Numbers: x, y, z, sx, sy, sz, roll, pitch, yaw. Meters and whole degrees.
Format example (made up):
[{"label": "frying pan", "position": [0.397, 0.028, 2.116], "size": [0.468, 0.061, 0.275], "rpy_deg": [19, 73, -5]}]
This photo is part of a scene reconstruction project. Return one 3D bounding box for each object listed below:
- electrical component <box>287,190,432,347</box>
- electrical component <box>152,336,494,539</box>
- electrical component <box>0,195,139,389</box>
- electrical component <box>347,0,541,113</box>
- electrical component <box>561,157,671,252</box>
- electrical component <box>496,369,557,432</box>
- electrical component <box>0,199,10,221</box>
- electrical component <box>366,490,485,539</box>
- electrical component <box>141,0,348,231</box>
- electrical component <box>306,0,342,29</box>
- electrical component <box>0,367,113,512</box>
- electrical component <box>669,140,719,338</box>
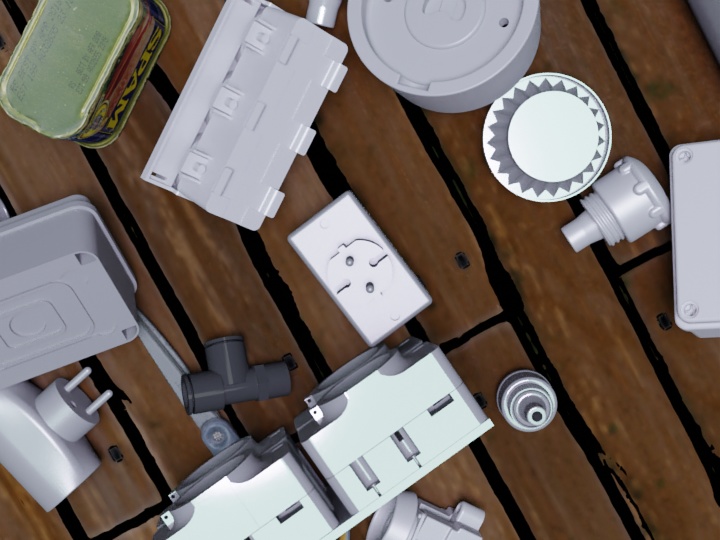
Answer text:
[{"label": "electrical component", "position": [0.000, 0.000, 0.630], "size": [0.047, 0.075, 0.083], "rpy_deg": [-37, 94, 3]}, {"label": "electrical component", "position": [-0.027, 0.111, 0.613], "size": [0.186, 0.105, 0.060], "rpy_deg": [-35, 93, -5]}, {"label": "electrical component", "position": [-0.193, 0.014, 0.625], "size": [0.113, 0.057, 0.078], "rpy_deg": [-20, 132, 0]}, {"label": "electrical component", "position": [0.053, -0.143, 0.620], "size": [0.108, 0.060, 0.108], "rpy_deg": [-3, 80, 16]}, {"label": "electrical component", "position": [0.151, -0.034, 0.643], "size": [0.062, 0.048, 0.048], "rpy_deg": [-33, 94, 10]}, {"label": "electrical component", "position": [0.102, 0.081, 0.644], "size": [0.035, 0.061, 0.035], "rpy_deg": [0, 96, 1]}, {"label": "electrical component", "position": [-0.240, -0.025, 0.647], "size": [0.046, 0.040, 0.040], "rpy_deg": [-21, 95, 7]}, {"label": "electrical component", "position": [0.037, 0.165, 0.661], "size": [0.055, 0.048, 0.066], "rpy_deg": [27, 95, -10]}, {"label": "electrical component", "position": [-0.062, -0.090, 0.622], "size": [0.079, 0.063, 0.121], "rpy_deg": [23, 96, -43]}, {"label": "electrical component", "position": [-0.017, -0.174, 0.631], "size": [0.048, 0.048, 0.062], "rpy_deg": [14, 102, -1]}, {"label": "electrical component", "position": [-0.186, 0.092, 0.654], "size": [0.079, 0.044, 0.077], "rpy_deg": [-42, 94, 4]}, {"label": "electrical component", "position": [0.235, -0.019, 0.606], "size": [0.109, 0.056, 0.108], "rpy_deg": [-5, 77, 27]}]
